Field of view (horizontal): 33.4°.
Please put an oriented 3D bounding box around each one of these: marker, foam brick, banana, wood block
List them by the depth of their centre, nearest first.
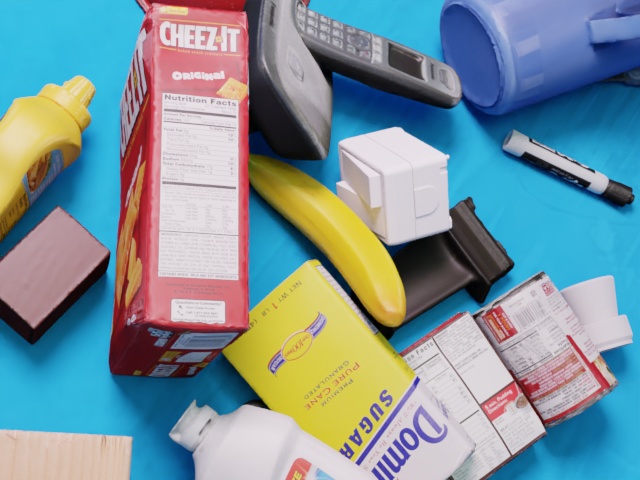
[{"bbox_3d":[-0.172,0.228,0.660,0.090,0.090,0.206,6,71,-15],"label":"wood block"},{"bbox_3d":[-0.190,0.024,0.739,0.051,0.053,0.078,42,66,0],"label":"foam brick"},{"bbox_3d":[0.004,-0.004,0.782,0.198,0.037,0.069,43,32,27],"label":"banana"},{"bbox_3d":[0.211,-0.059,0.898,0.121,0.020,0.020,25,68,-7],"label":"marker"}]

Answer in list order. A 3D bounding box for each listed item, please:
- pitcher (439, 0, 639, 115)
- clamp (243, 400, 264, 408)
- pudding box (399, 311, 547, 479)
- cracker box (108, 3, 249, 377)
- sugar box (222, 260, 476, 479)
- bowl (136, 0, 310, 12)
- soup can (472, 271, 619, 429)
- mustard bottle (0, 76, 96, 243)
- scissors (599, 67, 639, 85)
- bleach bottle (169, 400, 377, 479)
[{"bbox_3d":[0.230,-0.191,0.876,0.242,0.149,0.145,-24,71,-16],"label":"pitcher"},{"bbox_3d":[-0.051,0.235,0.721,0.164,0.036,0.209,42,63,1],"label":"clamp"},{"bbox_3d":[0.102,0.123,0.799,0.090,0.039,0.113,-31,81,-20],"label":"pudding box"},{"bbox_3d":[-0.099,-0.026,0.721,0.072,0.164,0.213,4,72,-17],"label":"cracker box"},{"bbox_3d":[0.018,0.109,0.754,0.093,0.048,0.176,-43,81,7],"label":"sugar box"},{"bbox_3d":[-0.076,-0.236,0.854,0.162,0.055,0.162,5,71,-15],"label":"bowl"},{"bbox_3d":[0.171,0.083,0.815,0.068,0.069,0.102,-30,83,-22],"label":"soup can"},{"bbox_3d":[-0.218,-0.040,0.728,0.058,0.096,0.191,36,67,-1],"label":"mustard bottle"},{"bbox_3d":[0.287,-0.164,0.955,0.201,0.016,0.096,11,64,-7],"label":"scissors"},{"bbox_3d":[0.005,0.197,0.697,0.251,0.068,0.102,36,85,-1],"label":"bleach bottle"}]
